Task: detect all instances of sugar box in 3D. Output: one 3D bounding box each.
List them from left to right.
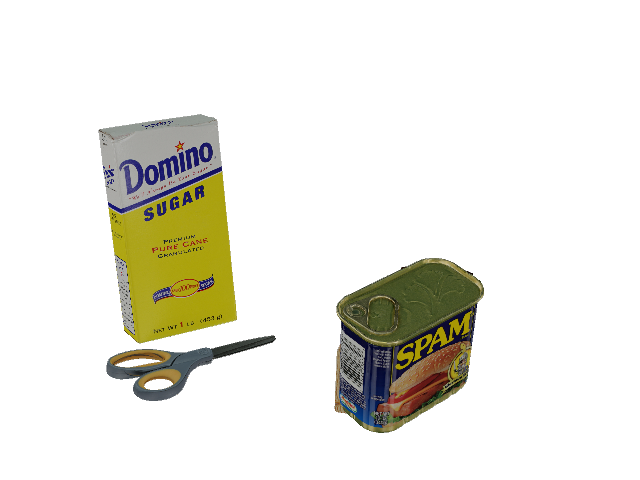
[{"bbox_3d":[-0.125,-0.011,0.890,0.093,0.176,0.048,-13,20,-26],"label":"sugar box"}]

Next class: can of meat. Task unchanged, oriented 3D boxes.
[{"bbox_3d":[0.060,0.072,0.730,0.101,0.084,0.058,-24,42,-32],"label":"can of meat"}]

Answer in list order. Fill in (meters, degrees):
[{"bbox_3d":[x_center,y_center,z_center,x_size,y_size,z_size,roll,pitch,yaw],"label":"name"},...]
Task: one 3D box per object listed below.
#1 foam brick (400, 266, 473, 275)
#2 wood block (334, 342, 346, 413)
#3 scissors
[{"bbox_3d":[0.112,0.065,1.045,0.051,0.078,0.053,-10,19,-33],"label":"foam brick"},{"bbox_3d":[0.082,0.147,1.402,0.091,0.090,0.206,6,18,10],"label":"wood block"},{"bbox_3d":[-0.129,0.137,1.160,0.201,0.016,0.096,-3,27,-22],"label":"scissors"}]
